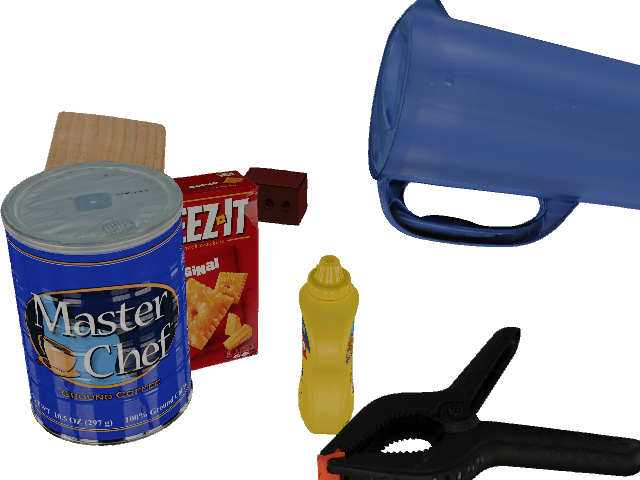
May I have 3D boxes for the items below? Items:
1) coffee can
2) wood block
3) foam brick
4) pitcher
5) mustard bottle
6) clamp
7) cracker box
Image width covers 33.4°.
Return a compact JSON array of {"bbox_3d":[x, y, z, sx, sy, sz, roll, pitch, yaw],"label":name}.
[{"bbox_3d":[-0.131,0.037,0.644,0.103,0.140,0.103,1,30,-1],"label":"coffee can"},{"bbox_3d":[-0.169,-0.012,0.817,0.090,0.091,0.206,6,30,-11],"label":"wood block"},{"bbox_3d":[-0.059,-0.056,1.342,0.078,0.053,0.051,6,28,11],"label":"foam brick"},{"bbox_3d":[0.161,-0.083,0.824,0.242,0.149,0.145,10,43,-7],"label":"pitcher"},{"bbox_3d":[0.007,0.094,1.047,0.058,0.192,0.096,3,38,1],"label":"mustard bottle"},{"bbox_3d":[0.093,0.124,0.735,0.209,0.036,0.165,-10,30,-13],"label":"clamp"},{"bbox_3d":[-0.153,0.041,1.199,0.163,0.214,0.072,-10,23,-28],"label":"cracker box"}]
